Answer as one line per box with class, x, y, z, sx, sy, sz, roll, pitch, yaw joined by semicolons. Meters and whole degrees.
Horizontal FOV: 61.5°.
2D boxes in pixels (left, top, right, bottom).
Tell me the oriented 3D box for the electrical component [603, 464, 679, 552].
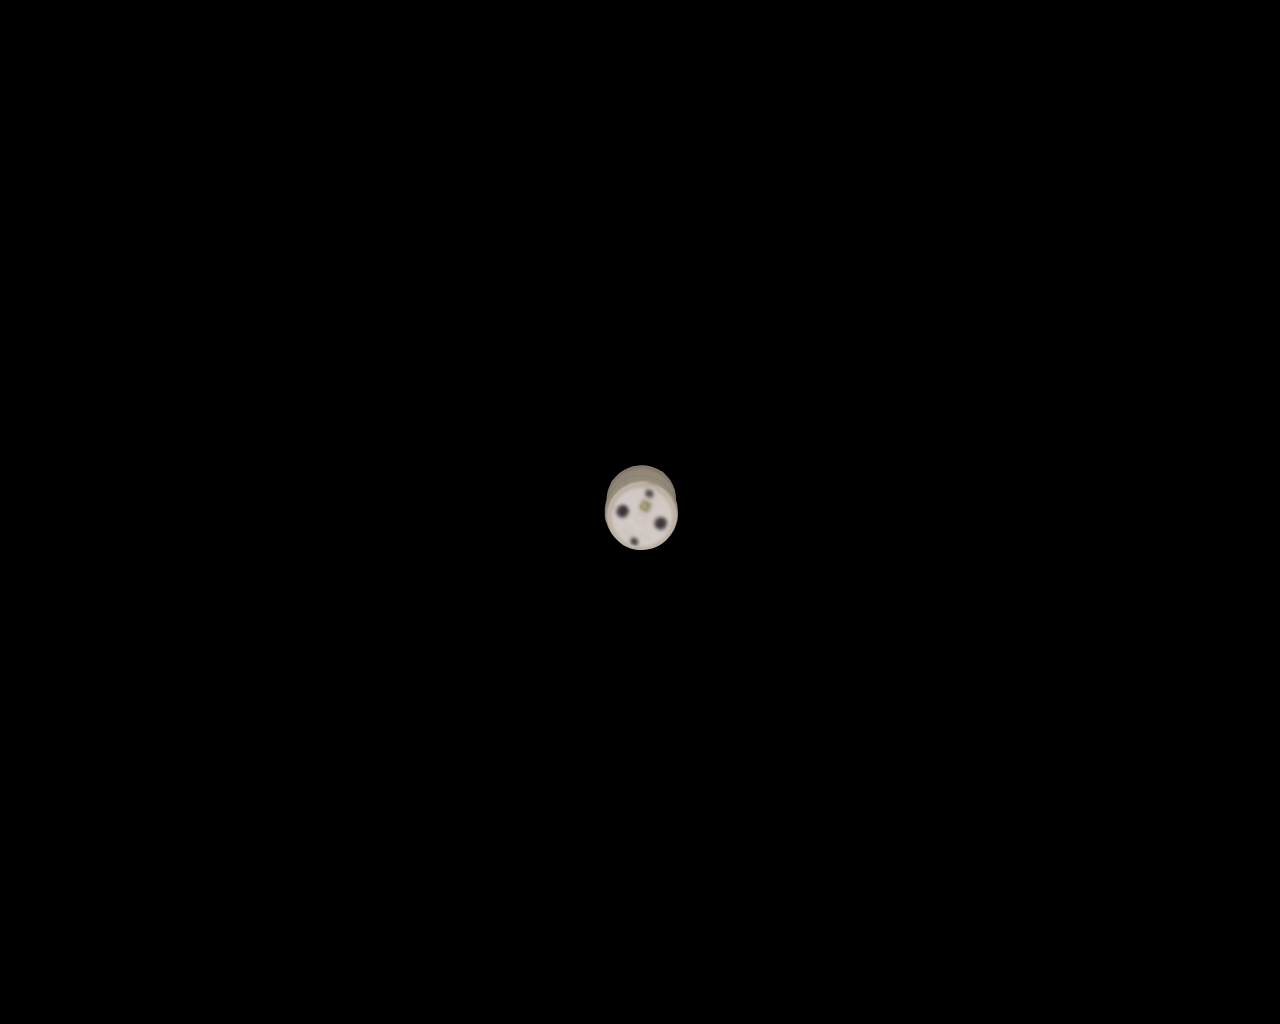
electrical component;0.001;-0.003;0.650;0.045;0.044;0.055;0;12;0
